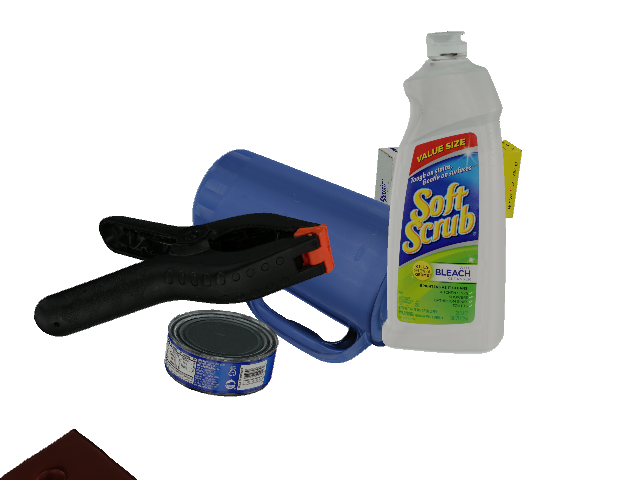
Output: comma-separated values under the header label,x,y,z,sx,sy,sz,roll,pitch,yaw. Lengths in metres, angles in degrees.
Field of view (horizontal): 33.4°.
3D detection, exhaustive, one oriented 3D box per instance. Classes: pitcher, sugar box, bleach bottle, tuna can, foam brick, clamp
label,x,y,z,sx,sy,sz,roll,pitch,yaw
pitcher,-0.014,0.007,1.075,0.243,0.145,0.149,26,27,25
sugar box,0.155,-0.069,1.300,0.176,0.093,0.048,-7,25,-22
bleach bottle,0.096,-0.038,0.853,0.103,0.251,0.068,2,15,21
tuna can,-0.077,0.087,0.826,0.086,0.034,0.086,9,19,-3
foam brick,-0.103,0.134,0.475,0.078,0.051,0.052,28,46,35
clamp,-0.081,0.018,0.626,0.172,0.039,0.120,-4,33,23
